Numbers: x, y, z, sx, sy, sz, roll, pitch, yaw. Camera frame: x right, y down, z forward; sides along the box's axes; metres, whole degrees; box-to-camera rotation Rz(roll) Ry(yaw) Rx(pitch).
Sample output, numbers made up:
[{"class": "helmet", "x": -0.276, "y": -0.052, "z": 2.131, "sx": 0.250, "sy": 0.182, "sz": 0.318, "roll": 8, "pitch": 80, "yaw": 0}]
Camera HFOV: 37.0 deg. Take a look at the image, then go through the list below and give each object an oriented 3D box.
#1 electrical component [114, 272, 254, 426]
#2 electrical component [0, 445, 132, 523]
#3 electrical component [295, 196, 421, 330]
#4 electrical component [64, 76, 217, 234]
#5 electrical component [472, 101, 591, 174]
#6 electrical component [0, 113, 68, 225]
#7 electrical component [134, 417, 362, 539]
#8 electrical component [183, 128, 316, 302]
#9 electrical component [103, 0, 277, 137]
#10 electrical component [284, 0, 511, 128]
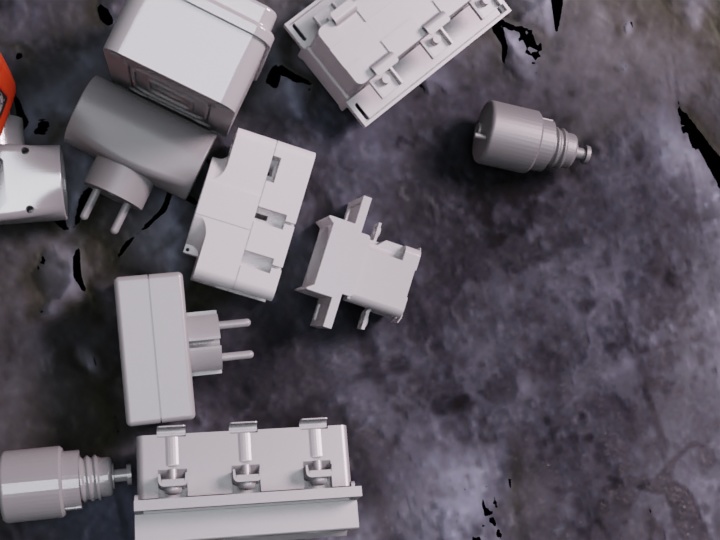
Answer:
[{"class": "electrical component", "x": -0.100, "y": 0.043, "z": 0.623, "sx": 0.076, "sy": 0.047, "sz": 0.083, "roll": -5, "pitch": 88, "yaw": -11}, {"class": "electrical component", "x": -0.169, "y": 0.120, "z": 0.609, "sx": 0.078, "sy": 0.040, "sz": 0.040, "roll": -4, "pitch": 88, "yaw": -11}, {"class": "electrical component", "x": 0.000, "y": 0.000, "z": 0.649, "sx": 0.064, "sy": 0.042, "sz": 0.081, "roll": 18, "pitch": 84, "yaw": -13}, {"class": "electrical component", "x": -0.135, "y": -0.060, "z": 0.624, "sx": 0.077, "sy": 0.043, "sz": 0.079, "roll": 26, "pitch": 82, "yaw": -9}, {"class": "electrical component", "x": 0.107, "y": -0.080, "z": 0.674, "sx": 0.078, "sy": 0.040, "sz": 0.040, "roll": 11, "pitch": 85, "yaw": -10}, {"class": "electrical component", "x": -0.209, "y": -0.065, "z": 0.610, "sx": 0.077, "sy": 0.043, "sz": 0.079, "roll": -5, "pitch": 88, "yaw": -12}, {"class": "electrical component", "x": -0.066, "y": 0.122, "z": 0.613, "sx": 0.121, "sy": 0.078, "sz": 0.063, "roll": -1, "pitch": 71, "yaw": -11}, {"class": "electrical component", "x": -0.068, "y": -0.032, "z": 0.632, "sx": 0.056, "sy": 0.050, "sz": 0.089, "roll": 17, "pitch": 84, "yaw": -10}, {"class": "electrical component", "x": -0.094, "y": -0.122, "z": 0.601, "sx": 0.078, "sy": 0.113, "sz": 0.057, "roll": 25, "pitch": 85, "yaw": -9}, {"class": "electrical component", "x": 0.027, "y": -0.156, "z": 0.652, "sx": 0.121, "sy": 0.063, "sz": 0.078, "roll": -40, "pitch": 95, "yaw": -11}]
